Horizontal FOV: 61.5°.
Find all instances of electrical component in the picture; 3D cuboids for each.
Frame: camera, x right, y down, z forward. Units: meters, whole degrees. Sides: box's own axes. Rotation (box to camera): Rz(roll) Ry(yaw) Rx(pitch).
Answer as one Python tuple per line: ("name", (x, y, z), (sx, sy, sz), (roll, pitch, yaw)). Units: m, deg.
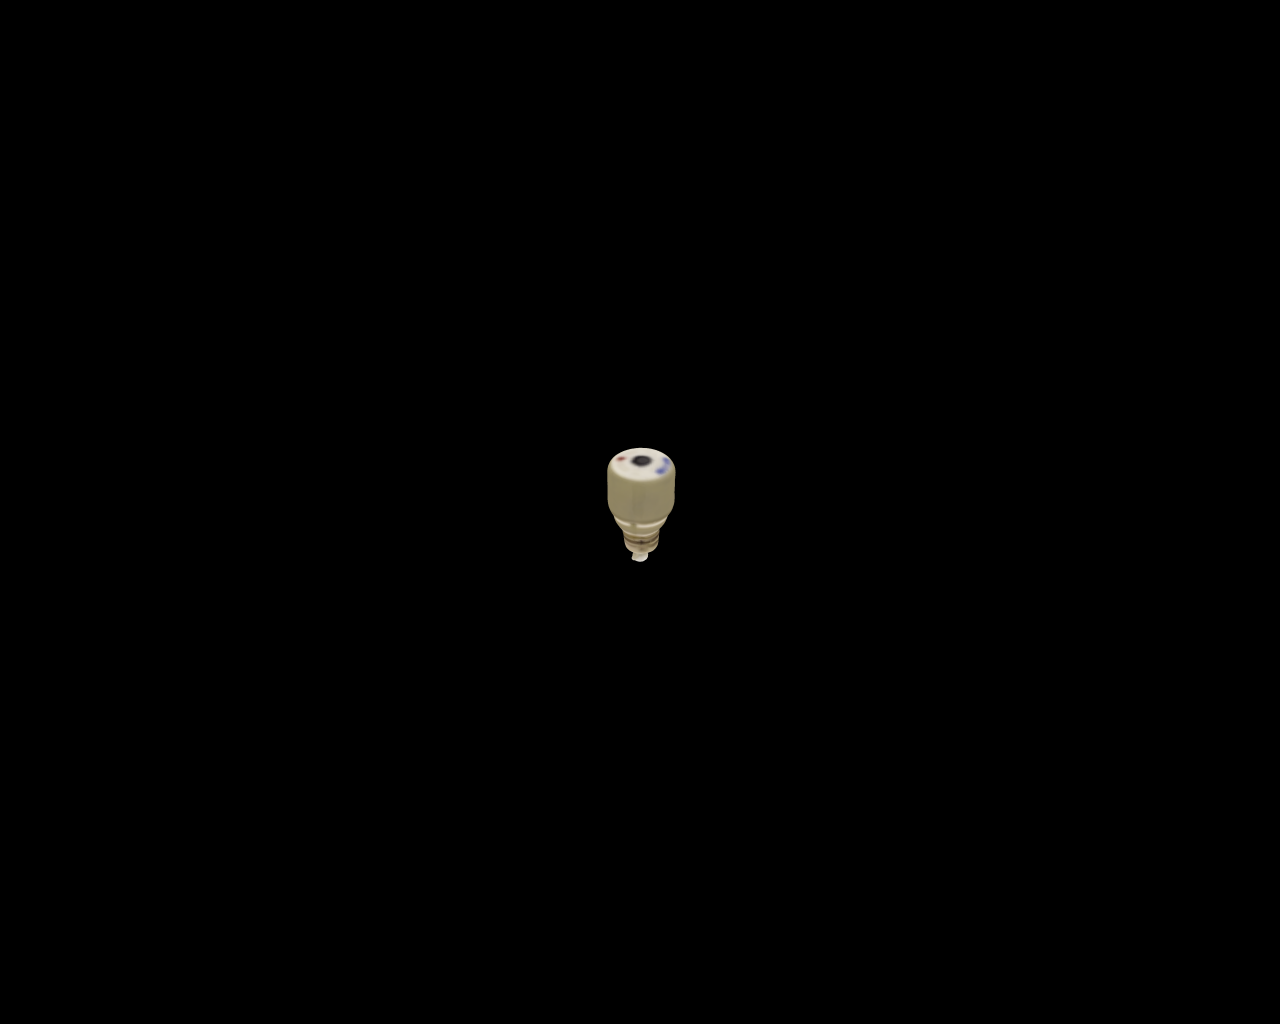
("electrical component", (0.001, -0.003, 0.650), (0.040, 0.078, 0.040), (0, 35, 0))
